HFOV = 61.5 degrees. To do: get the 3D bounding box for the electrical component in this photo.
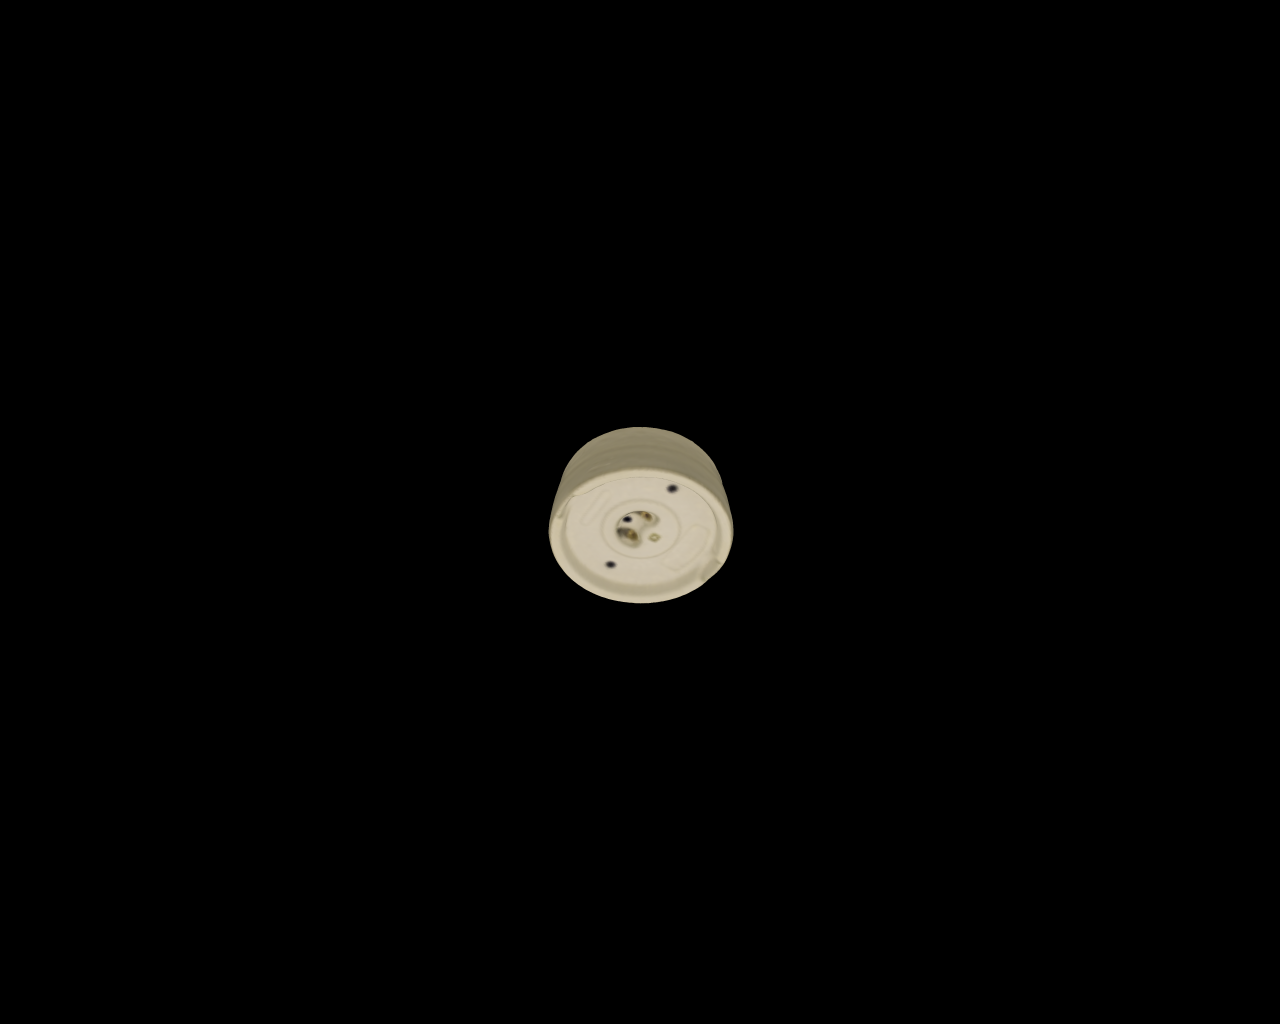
[{"bbox_3d":[0.001,-0.003,0.650,0.108,0.108,0.060,0,40,0],"label":"electrical component"}]
